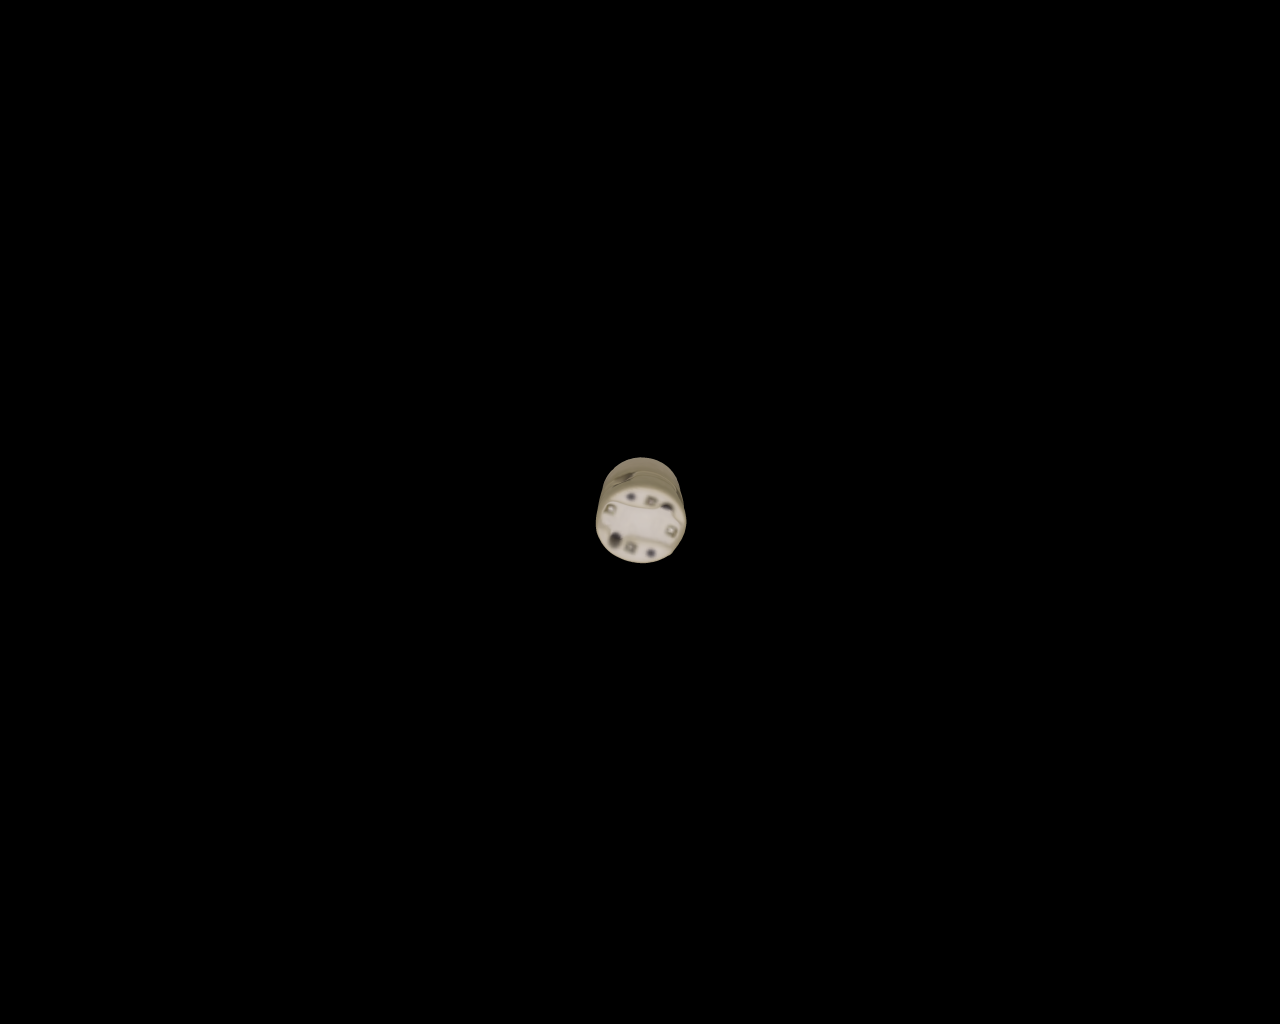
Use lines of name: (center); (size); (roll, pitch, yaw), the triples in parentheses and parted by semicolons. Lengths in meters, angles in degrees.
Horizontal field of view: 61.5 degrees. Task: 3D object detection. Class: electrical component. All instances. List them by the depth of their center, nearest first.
electrical component: (0.001, -0.003, 0.650); (0.055, 0.055, 0.047); (0, 28, 0)
